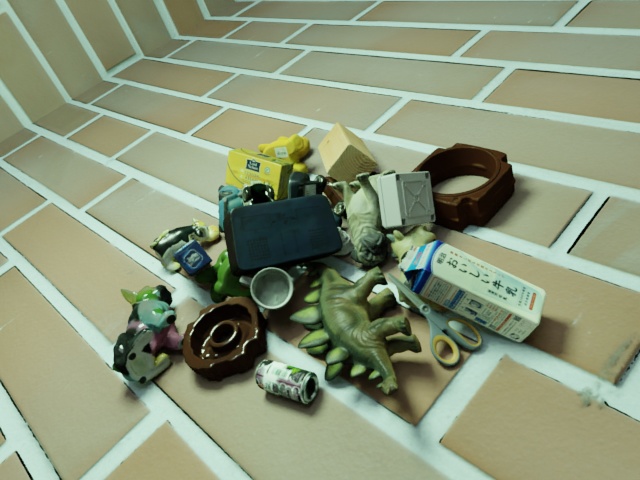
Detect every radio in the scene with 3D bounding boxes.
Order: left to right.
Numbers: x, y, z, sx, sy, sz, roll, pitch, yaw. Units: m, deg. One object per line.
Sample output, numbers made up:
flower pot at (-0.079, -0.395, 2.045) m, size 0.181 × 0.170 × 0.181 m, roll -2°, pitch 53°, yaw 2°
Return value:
radio at (-0.079, -0.013, 1.102) m, size 0.229 × 0.131 × 0.073 m, roll -11°, pitch -7°, yaw -25°

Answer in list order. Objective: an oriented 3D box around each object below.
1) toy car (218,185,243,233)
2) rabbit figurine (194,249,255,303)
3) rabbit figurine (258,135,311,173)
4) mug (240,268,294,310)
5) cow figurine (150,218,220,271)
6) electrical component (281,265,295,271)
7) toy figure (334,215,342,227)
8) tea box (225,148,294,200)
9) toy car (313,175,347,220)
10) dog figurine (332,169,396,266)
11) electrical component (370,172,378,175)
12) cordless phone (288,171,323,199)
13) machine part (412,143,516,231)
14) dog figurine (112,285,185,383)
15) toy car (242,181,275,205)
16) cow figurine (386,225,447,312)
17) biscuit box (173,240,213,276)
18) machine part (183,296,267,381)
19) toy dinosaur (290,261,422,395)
toy car at (-0.212, -0.083, 1.386) m, size 0.103 × 0.109 × 0.162 m, roll 1°, pitch 20°, yaw -10°
rabbit figurine at (-0.188, 0.073, 1.199) m, size 0.159 × 0.121 × 0.170 m, roll -37°, pitch 22°, yaw -8°
rabbit figurine at (-0.091, -0.237, 1.512) m, size 0.162 × 0.121 × 0.173 m, roll -9°, pitch 25°, yaw 30°
mug at (-0.108, 0.101, 1.081) m, size 0.110 × 0.107 × 0.081 m, roll 13°, pitch 77°, yaw 0°
cow figurine at (-0.337, -0.005, 1.345) m, size 0.167 × 0.098 × 0.068 m, roll -36°, pitch 34°, yaw -17°
electrical component at (-0.091, 0.040, 1.195) m, size 0.045 × 0.078 × 0.102 m, roll -19°, pitch 21°, yaw -25°
toy figure at (-0.001, -0.004, 1.213) m, size 0.064 × 0.057 × 0.154 m, roll 18°, pitch 49°, yaw 24°
tea box at (-0.161, -0.175, 1.422) m, size 0.170 × 0.098 × 0.068 m, roll 18°, pitch 22°, yaw 24°
toy car at (0.053, -0.097, 1.271) m, size 0.053 × 0.089 × 0.202 m, roll -55°, pitch 35°, yaw 14°
dog figurine at (0.124, -0.046, 1.167) m, size 0.172 × 0.190 × 0.121 m, roll -14°, pitch 0°, yaw -32°
electrical component at (0.141, -0.108, 1.261) m, size 0.075 × 0.047 × 0.119 m, roll 11°, pitch 41°, yaw 9°
cordless phone at (-0.075, -0.099, 1.303) m, size 0.089 × 0.146 × 0.184 m, roll -11°, pitch 21°, yaw -30°
machine part at (0.308, -0.124, 1.191) m, size 0.201 × 0.087 × 0.202 m, roll -42°, pitch 41°, yaw -23°
dog figurine at (-0.381, 0.182, 1.144) m, size 0.191 × 0.108 × 0.219 m, roll -43°, pitch 39°, yaw -21°
toy car at (-0.138, -0.057, 1.290) m, size 0.073 × 0.056 × 0.202 m, roll -5°, pitch 60°, yaw -20°
cow figurine at (0.190, 0.048, 1.051) m, size 0.127 × 0.085 × 0.195 m, roll -1°, pitch 44°, yaw 17°
biscuit box at (-0.290, 0.039, 1.220) m, size 0.059 × 0.062 × 0.203 m, roll -39°, pitch 10°, yaw -11°
machine part at (-0.188, 0.196, 1.073) m, size 0.179 × 0.056 × 0.179 m, roll -13°, pitch 40°, yaw 12°
toy dinosaur at (0.047, 0.135, 0.999) m, size 0.199 × 0.105 × 0.472 m, roll -26°, pitch 28°, yaw 1°
